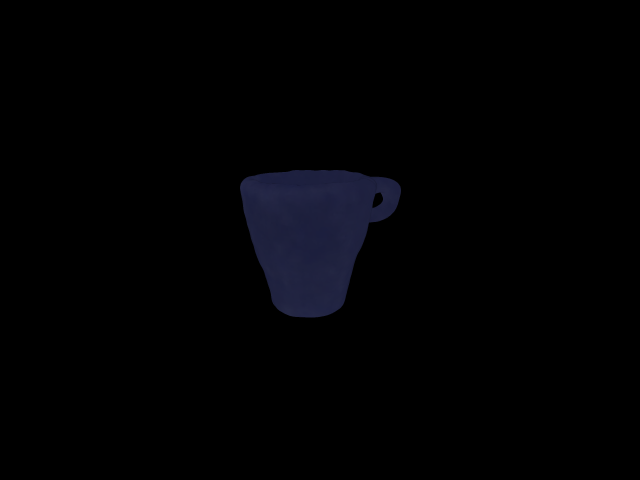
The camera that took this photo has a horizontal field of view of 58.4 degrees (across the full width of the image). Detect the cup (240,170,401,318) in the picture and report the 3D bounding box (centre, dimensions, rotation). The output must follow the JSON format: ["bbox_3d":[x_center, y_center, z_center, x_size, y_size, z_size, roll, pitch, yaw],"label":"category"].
[{"bbox_3d":[0.004,0.001,0.400,0.118,0.095,0.091,-7,15,-26],"label":"cup"}]
